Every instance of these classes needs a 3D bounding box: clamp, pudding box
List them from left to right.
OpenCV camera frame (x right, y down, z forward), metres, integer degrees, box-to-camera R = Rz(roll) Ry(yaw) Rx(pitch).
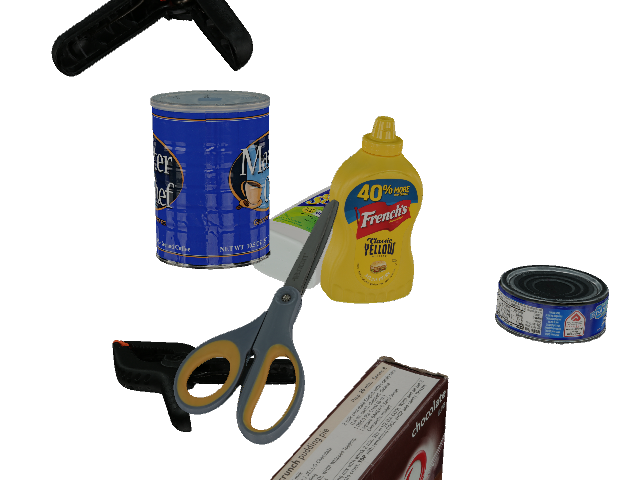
[{"bbox_3d":[-0.147,0.139,1.084,0.210,0.036,0.164,9,17,33],"label":"clamp"},{"bbox_3d":[-0.082,-0.155,0.670,0.120,0.171,0.039,10,-42,12],"label":"clamp"},{"bbox_3d":[0.015,0.117,0.457,0.039,0.090,0.113,16,36,25],"label":"pudding box"}]

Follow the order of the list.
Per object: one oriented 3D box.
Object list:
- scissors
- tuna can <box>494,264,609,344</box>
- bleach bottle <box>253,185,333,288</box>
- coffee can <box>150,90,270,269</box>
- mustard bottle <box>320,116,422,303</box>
[{"bbox_3d":[-0.043,0.049,0.734,0.096,0.201,0.016,-1,-40,10],"label":"scissors"},{"bbox_3d":[0.181,0.048,0.834,0.086,0.034,0.086,1,19,-1],"label":"tuna can"},{"bbox_3d":[0.027,-0.033,1.303,0.103,0.068,0.250,20,38,29],"label":"bleach bottle"},{"bbox_3d":[-0.095,-0.056,0.933,0.103,0.140,0.103,0,14,0],"label":"coffee can"},{"bbox_3d":[0.056,-0.032,1.089,0.096,0.192,0.058,-2,22,-17],"label":"mustard bottle"}]
